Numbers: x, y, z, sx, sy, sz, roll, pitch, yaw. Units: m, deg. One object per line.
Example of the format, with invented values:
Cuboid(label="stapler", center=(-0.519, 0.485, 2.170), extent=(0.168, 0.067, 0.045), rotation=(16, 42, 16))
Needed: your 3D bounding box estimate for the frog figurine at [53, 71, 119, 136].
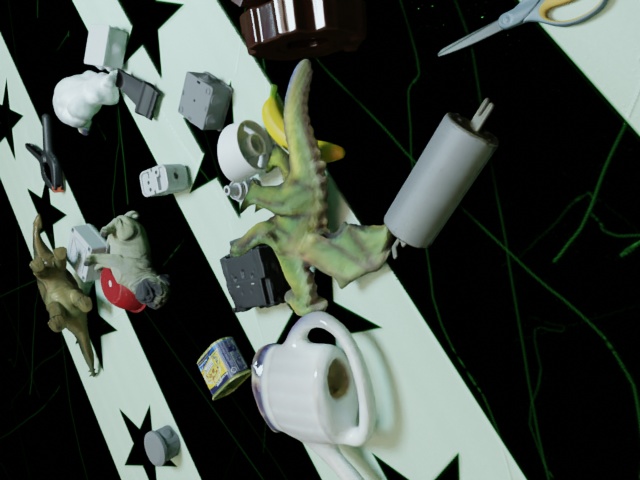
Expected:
Cuboid(label="frog figurine", center=(-0.530, -0.330, 1.172), extent=(0.121, 0.140, 0.157), rotation=(34, -37, -29))

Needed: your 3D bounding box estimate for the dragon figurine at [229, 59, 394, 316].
Cuboid(label="dragon figurine", center=(0.002, -0.040, 0.795), extent=(0.243, 0.402, 0.124), rotation=(27, 30, 8))

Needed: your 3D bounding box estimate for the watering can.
Cuboid(label="watering can", center=(-0.001, 0.288, 0.833), extent=(0.223, 0.348, 0.104), rotation=(-9, 0, 40))
